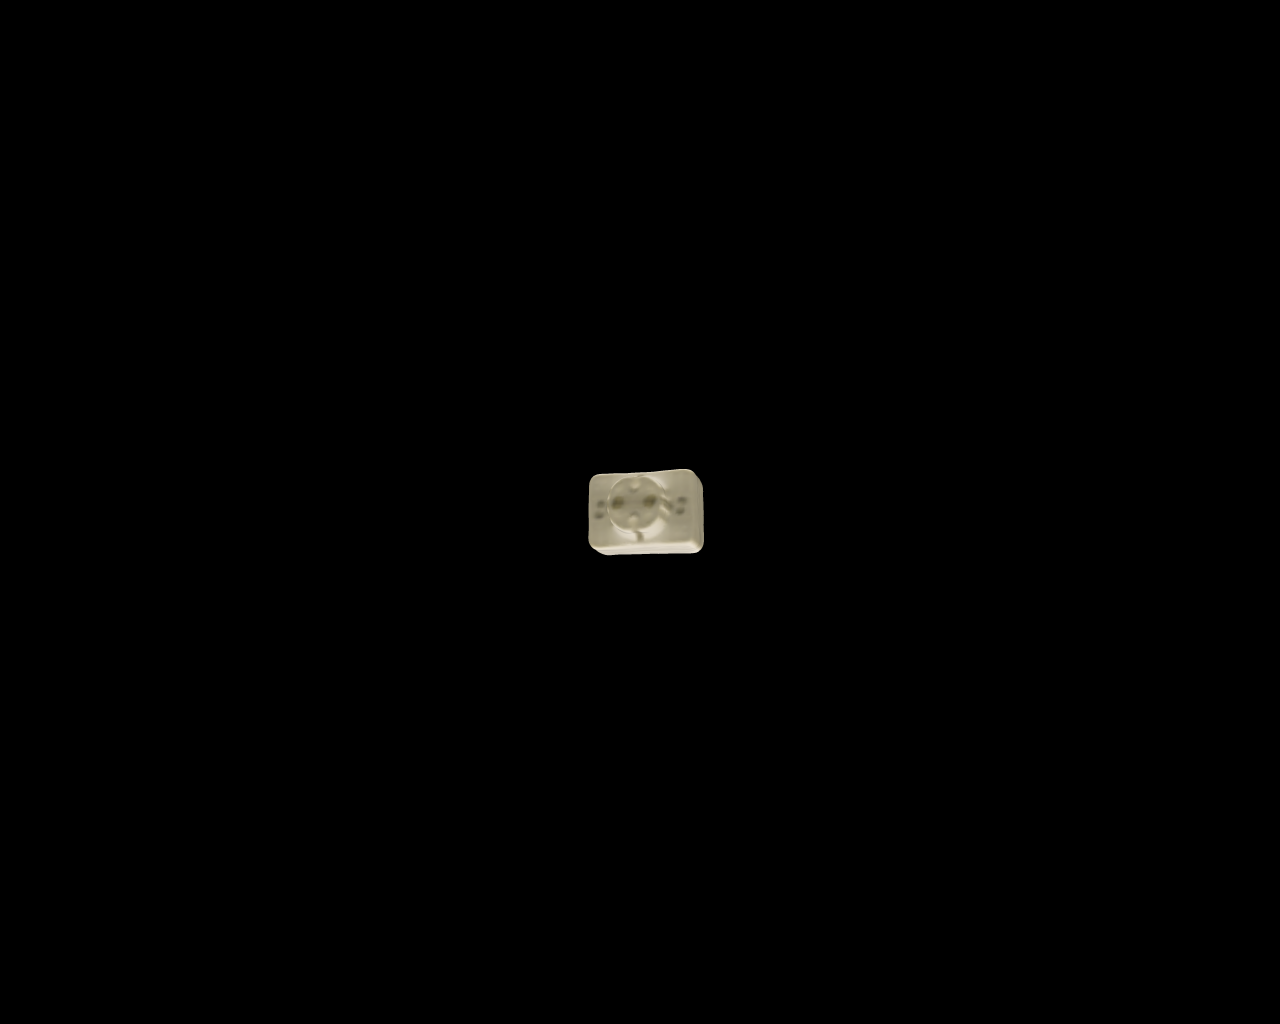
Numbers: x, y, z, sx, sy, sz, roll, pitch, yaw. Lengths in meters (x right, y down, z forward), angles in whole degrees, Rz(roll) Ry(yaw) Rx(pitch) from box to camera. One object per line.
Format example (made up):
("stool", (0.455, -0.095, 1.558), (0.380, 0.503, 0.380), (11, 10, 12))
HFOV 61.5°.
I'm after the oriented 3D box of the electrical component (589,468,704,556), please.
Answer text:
("electrical component", (0.001, -0.003, 0.650), (0.066, 0.047, 0.076), (-2, -11, 12))
